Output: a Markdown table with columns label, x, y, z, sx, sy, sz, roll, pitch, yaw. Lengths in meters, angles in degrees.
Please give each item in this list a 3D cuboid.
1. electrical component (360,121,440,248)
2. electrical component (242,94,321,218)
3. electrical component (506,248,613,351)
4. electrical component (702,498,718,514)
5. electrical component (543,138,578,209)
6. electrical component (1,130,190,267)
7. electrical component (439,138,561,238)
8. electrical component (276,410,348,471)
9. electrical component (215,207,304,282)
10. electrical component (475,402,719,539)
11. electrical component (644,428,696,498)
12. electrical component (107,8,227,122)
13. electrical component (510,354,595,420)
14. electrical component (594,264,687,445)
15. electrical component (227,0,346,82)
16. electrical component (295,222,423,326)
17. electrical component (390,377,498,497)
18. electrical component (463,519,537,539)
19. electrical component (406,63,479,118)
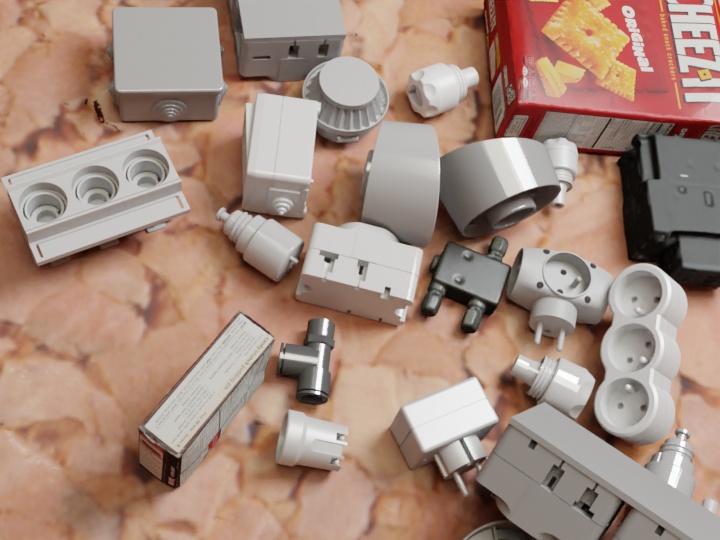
| label | x | y | z | sx | sy | sz | roll | pitch | yaw |
| --- | --- | --- | --- | --- | --- | --- | --- | --- | --- |
| electrical component | 0.035 | -0.071 | 0.873 | 0.064 | 0.099 | 0.099 | 12 | 62 | 3 |
| electrical component | -0.069 | -0.088 | 0.882 | 0.061 | 0.061 | 0.096 | 7 | 62 | -6 |
| electrical component | 0.159 | 0.028 | 0.874 | 0.077 | 0.044 | 0.079 | 17 | 62 | -2 |
| electrical component | 0.258 | 0.202 | 0.809 | 0.035 | 0.035 | 0.061 | 24 | 60 | 2 |
| electrical component | 0.173 | -0.083 | 0.939 | 0.035 | 0.035 | 0.061 | 8 | 65 | -6 |
| electrical component | -0.205 | -0.051 | 0.839 | 0.121 | 0.063 | 0.078 | -22 | 69 | -19 |
| electrical component | 0.113 | -0.070 | 0.887 | 0.099 | 0.099 | 0.064 | -18 | 74 | -18 |
| electrical component | -0.035 | 0.127 | 0.792 | 0.046 | 0.040 | 0.040 | 13 | 62 | -9 |
| electrical component | -0.081 | -0.024 | 0.860 | 0.078 | 0.040 | 0.040 | 34 | 63 | 8 |
| electrical component | 0.181 | 0.174 | 0.750 | 0.186 | 0.105 | 0.060 | 33 | 101 | 19 |
| electrical component | 0.237 | 0.158 | 0.825 | 0.040 | 0.040 | 0.078 | 26 | 62 | 4 |
| electrical component | -0.164 | -0.174 | 0.916 | 0.100 | 0.048 | 0.099 | -3 | 64 | -11 |
| electrical component | 0.149 | 0.087 | 0.843 | 0.062 | 0.043 | 0.043 | 27 | 62 | 6 |
| electrical component | 0.230 | 0.071 | 0.857 | 0.052 | 0.074 | 0.138 | 0 | 72 | 37 |
| electrical component | -0.072 | -0.249 | 0.964 | 0.089 | 0.061 | 0.150 | -5 | 64 | -13 |
| electrical component | 0.000 | 0.000 | 0.856 | 0.089 | 0.050 | 0.055 | 14 | 62 | -3 |
| electrical component | 0.071 | 0.131 | 0.804 | 0.066 | 0.047 | 0.076 | -20 | 68 | -19 |
| electrical component | 0.106 | 0.226 | 0.752 | 0.099 | 0.064 | 0.099 | 3 | 65 | -7 |
| electrical component | 0.076 | -0.163 | 0.958 | 0.062 | 0.043 | 0.043 | -22 | 69 | -21 |
